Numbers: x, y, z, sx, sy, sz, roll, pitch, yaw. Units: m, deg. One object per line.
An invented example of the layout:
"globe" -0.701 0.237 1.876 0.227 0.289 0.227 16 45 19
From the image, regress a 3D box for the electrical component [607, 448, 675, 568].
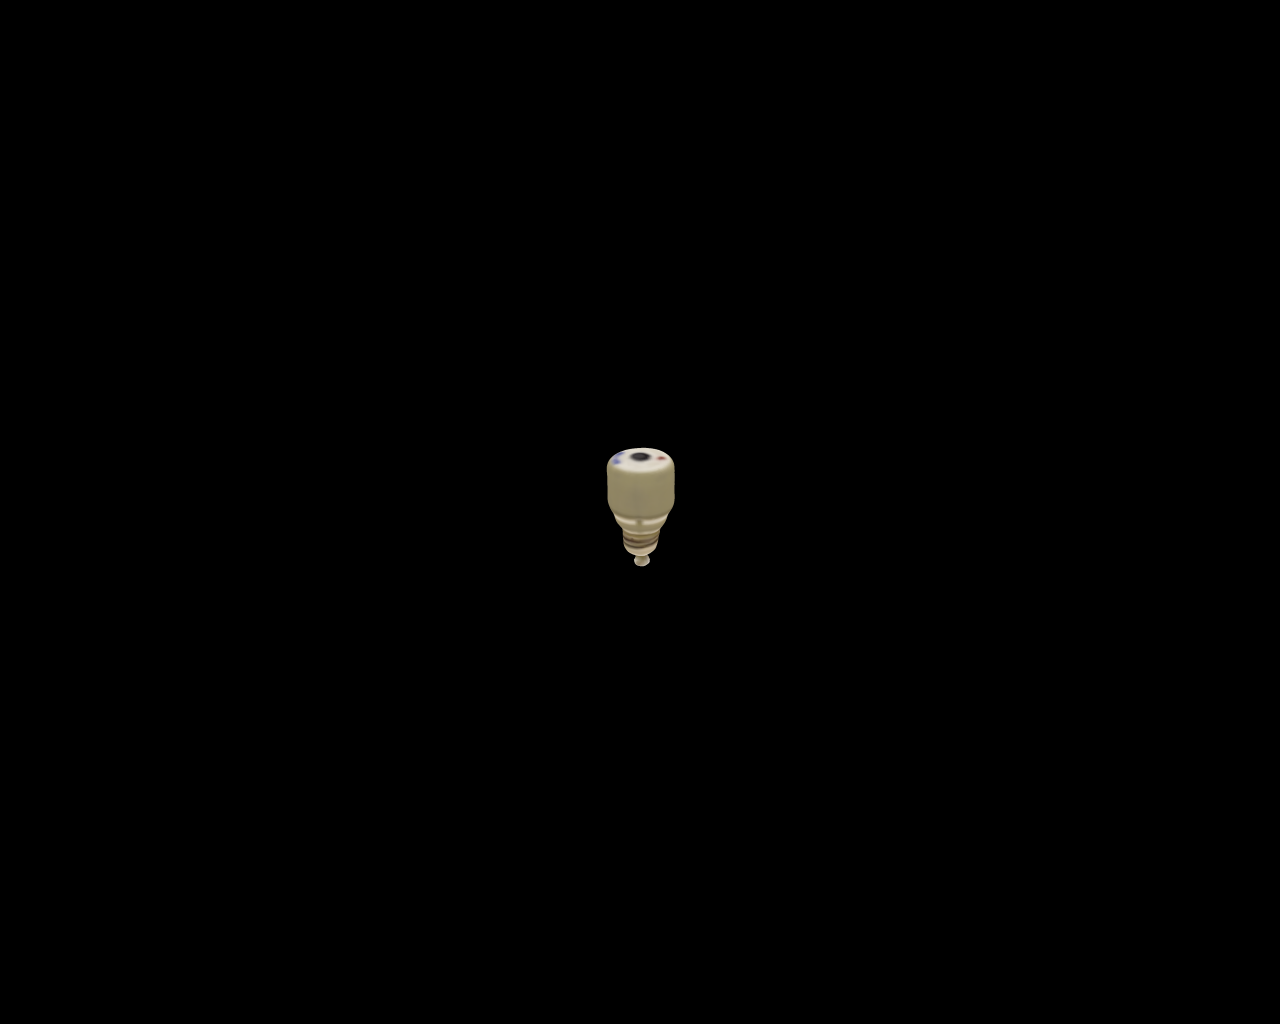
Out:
"electrical component" 0.001 -0.003 0.650 0.040 0.078 0.040 0 27 0
